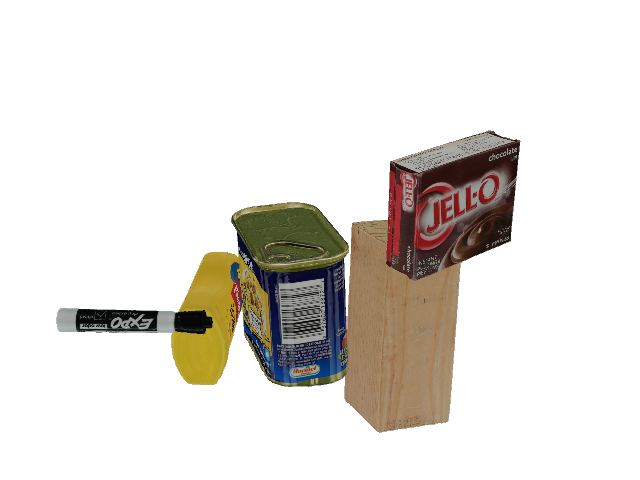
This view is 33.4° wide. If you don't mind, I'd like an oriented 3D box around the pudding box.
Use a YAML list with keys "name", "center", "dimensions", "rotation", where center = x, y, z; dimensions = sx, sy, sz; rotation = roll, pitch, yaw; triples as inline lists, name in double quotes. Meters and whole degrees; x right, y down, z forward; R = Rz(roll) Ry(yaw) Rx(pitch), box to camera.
- name: "pudding box"
  center: [0.103, -0.029, 0.834]
  dimensions: [0.113, 0.090, 0.039]
  rotation: [-21, 35, -36]

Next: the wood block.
- name: "wood block"
  center: [0.087, 0.088, 1.142]
  dimensions: [0.090, 0.206, 0.091]
  rotation: [-5, 17, -22]

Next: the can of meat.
- name: "can of meat"
  center: [-0.018, 0.033, 0.662]
  dimensions: [0.057, 0.084, 0.102]
  rotation: [-8, 22, -14]

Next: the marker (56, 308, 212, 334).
- name: "marker"
  center: [-0.145, 0.063, 0.835]
  dimensions: [0.121, 0.020, 0.020]
  rotation: [1, 0, 4]

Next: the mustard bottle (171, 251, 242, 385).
- name: "mustard bottle"
  center: [-0.114, 0.067, 1.166]
  dimensions: [0.058, 0.096, 0.191]
  rotation: [1, 28, 6]
